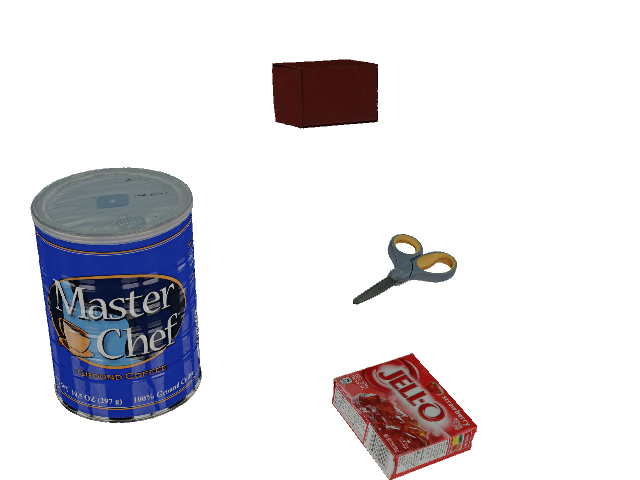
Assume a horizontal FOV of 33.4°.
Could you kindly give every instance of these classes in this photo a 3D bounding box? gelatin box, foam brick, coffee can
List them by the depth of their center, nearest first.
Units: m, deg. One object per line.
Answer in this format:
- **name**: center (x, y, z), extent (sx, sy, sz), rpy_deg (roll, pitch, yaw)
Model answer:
- **coffee can**: center (-0.134, 0.035, 0.715), extent (0.103, 0.140, 0.103), rpy_deg (0, 27, 0)
- **gelatin box**: center (0.061, 0.129, 0.798), extent (0.073, 0.030, 0.089), rpy_deg (-14, 41, -26)
- **foam brick**: center (0.004, -0.127, 0.917), extent (0.078, 0.051, 0.053), rpy_deg (-8, 17, -28)

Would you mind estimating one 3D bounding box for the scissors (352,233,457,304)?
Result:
- **scissors**: center (0.082, 0.031, 1.268), extent (0.201, 0.016, 0.096), rpy_deg (-10, 41, -42)
